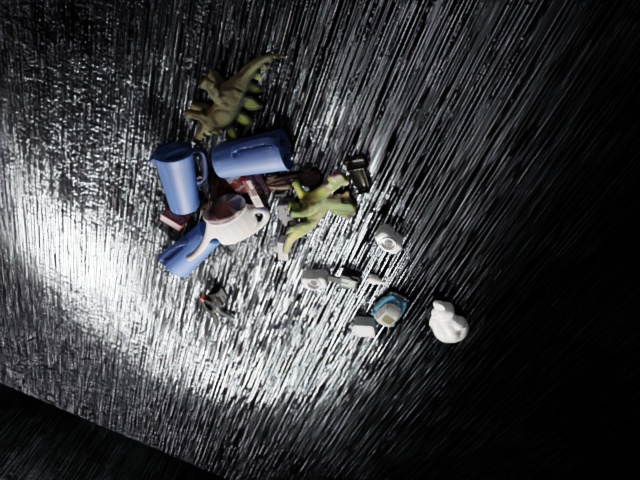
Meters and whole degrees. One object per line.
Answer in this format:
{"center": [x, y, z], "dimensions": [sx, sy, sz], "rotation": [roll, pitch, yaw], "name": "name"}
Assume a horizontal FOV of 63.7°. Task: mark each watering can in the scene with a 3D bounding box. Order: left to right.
{"center": [-0.344, -0.043, 1.808], "dimensions": [0.348, 0.106, 0.220], "rotation": [-26, 147, -3], "name": "watering can"}

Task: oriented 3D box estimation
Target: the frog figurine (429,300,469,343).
{"center": [0.466, 0.296, 1.879], "dimensions": [0.137, 0.125, 0.156], "rotation": [8, 142, 37], "name": "frog figurine"}

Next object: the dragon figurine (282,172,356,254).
{"center": [0.005, -0.087, 1.732], "dimensions": [0.243, 0.125, 0.400], "rotation": [1, 141, -10], "name": "dragon figurine"}
